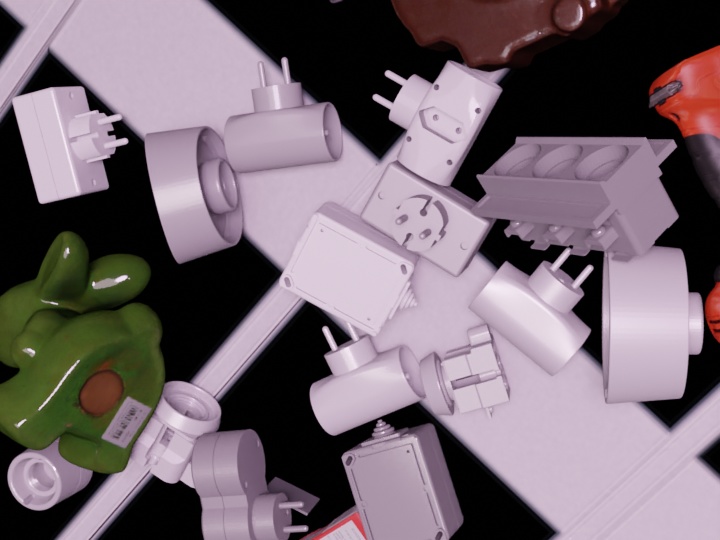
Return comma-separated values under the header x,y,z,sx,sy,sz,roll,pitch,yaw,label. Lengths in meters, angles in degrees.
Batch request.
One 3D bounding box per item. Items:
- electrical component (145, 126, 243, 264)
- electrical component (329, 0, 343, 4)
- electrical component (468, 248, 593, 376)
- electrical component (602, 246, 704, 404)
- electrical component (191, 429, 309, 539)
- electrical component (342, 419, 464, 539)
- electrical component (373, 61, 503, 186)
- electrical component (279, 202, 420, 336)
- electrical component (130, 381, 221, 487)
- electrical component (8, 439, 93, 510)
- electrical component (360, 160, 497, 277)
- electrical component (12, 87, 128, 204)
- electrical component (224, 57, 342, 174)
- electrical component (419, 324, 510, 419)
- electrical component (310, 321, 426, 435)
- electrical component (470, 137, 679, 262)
x,y,z,sx,sy,sz,roll,pitch,yaw,label
-0.126,-0.056,0.790,0.064,0.099,0.099,-12,97,12,electrical component
-0.028,-0.233,0.754,0.043,0.043,0.081,-39,88,19,electrical component
0.130,0.021,0.755,0.077,0.044,0.079,40,108,6,electrical component
0.193,0.035,0.709,0.060,0.108,0.108,0,100,10,electrical component
-0.075,0.187,0.807,0.074,0.052,0.138,-7,98,17,electrical component
0.032,0.156,0.804,0.062,0.061,0.096,-18,87,19,electrical component
0.047,-0.111,0.755,0.079,0.043,0.077,31,107,9,electrical component
0.000,0.000,0.784,0.096,0.061,0.061,28,107,1,electrical component
-0.144,0.125,0.848,0.078,0.058,0.057,32,110,9,electrical component
-0.258,0.168,0.894,0.055,0.047,0.055,3,101,16,electrical component
0.044,-0.035,0.752,0.083,0.076,0.047,32,109,8,electrical component
-0.215,-0.101,0.831,0.076,0.047,0.083,-11,97,18,electrical component
-0.058,-0.114,0.785,0.077,0.043,0.079,-5,99,18,electrical component
0.076,0.078,0.782,0.055,0.048,0.066,-17,95,11,electrical component
-0.002,0.074,0.804,0.077,0.043,0.079,-25,92,19,electrical component
0.141,-0.048,0.696,0.079,0.121,0.063,-43,115,-19,electrical component
